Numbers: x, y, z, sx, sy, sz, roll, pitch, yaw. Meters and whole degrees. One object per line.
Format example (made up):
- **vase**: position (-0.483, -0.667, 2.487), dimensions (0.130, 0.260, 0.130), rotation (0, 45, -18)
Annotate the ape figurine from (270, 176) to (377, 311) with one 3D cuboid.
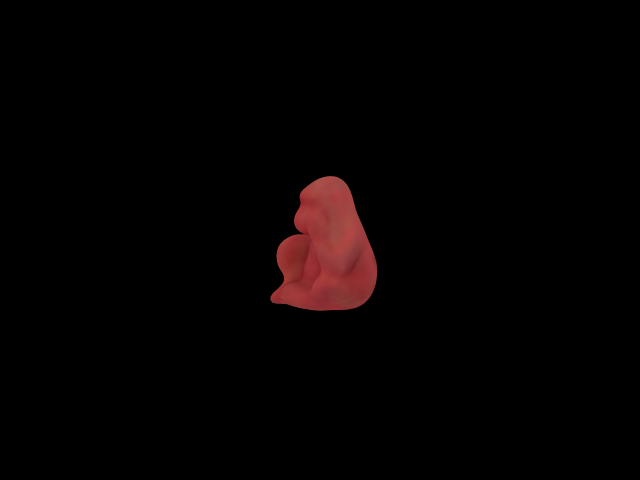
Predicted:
- **ape figurine**: position (0.004, 0.001, 0.400), dimensions (0.076, 0.092, 0.077), rotation (-2, 11, -11)
